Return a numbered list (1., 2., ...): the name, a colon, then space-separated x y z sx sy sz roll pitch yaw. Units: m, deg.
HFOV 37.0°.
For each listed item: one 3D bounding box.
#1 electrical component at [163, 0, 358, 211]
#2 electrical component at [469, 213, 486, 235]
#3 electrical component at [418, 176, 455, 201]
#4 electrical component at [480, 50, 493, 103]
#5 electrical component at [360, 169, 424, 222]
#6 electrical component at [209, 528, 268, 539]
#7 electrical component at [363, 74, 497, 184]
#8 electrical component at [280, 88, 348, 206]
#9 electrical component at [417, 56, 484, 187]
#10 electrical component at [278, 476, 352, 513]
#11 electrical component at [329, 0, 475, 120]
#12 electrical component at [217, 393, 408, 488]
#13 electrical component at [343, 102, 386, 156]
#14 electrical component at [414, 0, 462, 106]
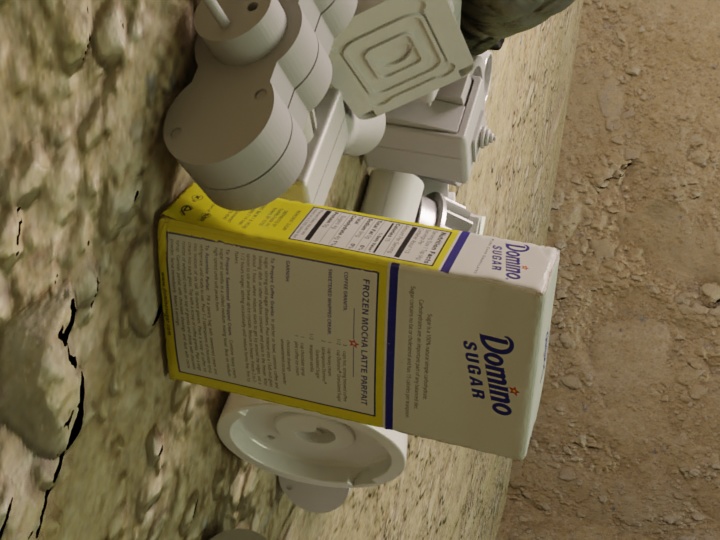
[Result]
1. electrical component: -0.048 -0.103 0.471 0.073 0.052 0.138 55 45 -54
2. electrical component: 0.081 0.002 1.073 0.079 0.063 0.121 -16 117 -75
3. electrical component: 0.054 -0.049 0.968 0.099 0.064 0.099 0 90 -86
4. electrical component: 0.086 -0.173 0.961 0.078 0.057 0.058 79 26 -58
5. electrical component: 0.019 -0.033 0.827 0.043 0.043 0.081 68 35 -67
6. electrical component: -0.081 0.210 0.590 0.073 0.052 0.138 74 30 -63
7. electrical component: 0.053 -0.109 0.790 0.061 0.096 0.061 77 28 -57
8. electrical component: -0.040 -0.071 0.544 0.076 0.047 0.065 80 24 -56
9. electrical component: 0.062 -0.127 0.892 0.108 0.060 0.108 11 90 -77
10. electrical component: -0.028 0.105 0.726 0.073 0.052 0.138 -50 149 -64
11. electrical component: 0.010 -0.139 0.585 0.113 0.078 0.057 41 28 -68
12. electrical component: -0.022 0.075 0.617 0.108 0.108 0.060 81 18 -56
13. electrical component: -0.015 -0.088 0.649 0.065 0.044 0.044 -29 129 -67
14. electrical component: 0.028 -0.157 0.724 0.096 0.062 0.061 -65 161 -45
